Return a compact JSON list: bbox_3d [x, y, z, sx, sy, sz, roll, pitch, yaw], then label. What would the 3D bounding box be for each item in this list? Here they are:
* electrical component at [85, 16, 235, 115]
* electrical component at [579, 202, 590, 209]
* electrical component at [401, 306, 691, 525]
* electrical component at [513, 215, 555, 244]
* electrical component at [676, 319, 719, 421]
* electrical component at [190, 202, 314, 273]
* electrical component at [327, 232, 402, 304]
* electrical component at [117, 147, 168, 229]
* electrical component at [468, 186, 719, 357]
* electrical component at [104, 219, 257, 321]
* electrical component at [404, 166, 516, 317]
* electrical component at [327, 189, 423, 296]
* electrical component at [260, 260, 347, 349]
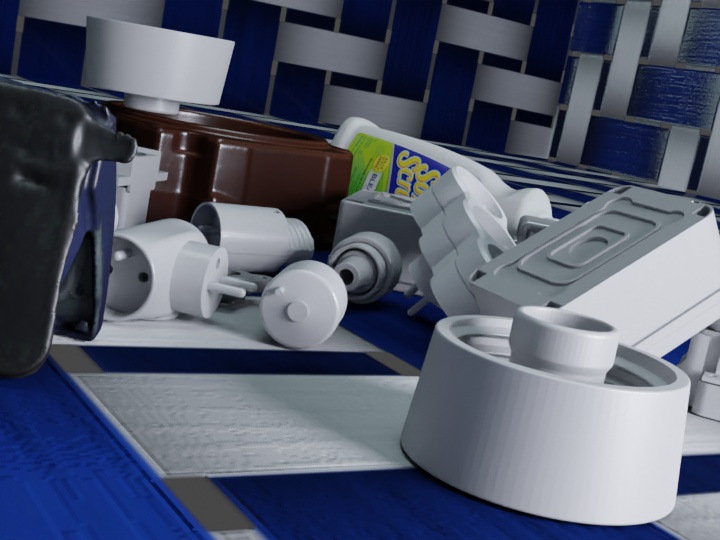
[{"bbox_3d":[-0.151,-0.148,0.795,0.108,0.060,0.108,10,10,-2],"label":"electrical component"},{"bbox_3d":[0.152,0.011,0.698,0.047,0.083,0.076,6,-27,-25],"label":"electrical component"},{"bbox_3d":[0.074,0.048,0.417,0.108,0.060,0.108,10,10,-2],"label":"electrical component"},{"bbox_3d":[0.142,-0.002,0.767,0.096,0.061,0.061,11,10,5],"label":"electrical component"},{"bbox_3d":[0.201,0.045,0.577,0.058,0.057,0.078,14,11,21],"label":"electrical component"},{"bbox_3d":[-0.066,-0.020,0.703,0.081,0.043,0.043,3,12,-37],"label":"electrical component"},{"bbox_3d":[0.000,0.000,0.662,0.043,0.043,0.062,13,11,14],"label":"electrical component"},{"bbox_3d":[-0.205,-0.061,0.731,0.121,0.063,0.079,13,10,11],"label":"electrical component"},{"bbox_3d":[0.123,0.011,0.547,0.113,0.057,0.078,-30,25,-17],"label":"electrical component"},{"bbox_3d":[-0.092,0.003,0.545,0.079,0.044,0.077,12,10,10],"label":"electrical component"},{"bbox_3d":[0.055,-0.001,0.655,0.052,0.074,0.138,39,22,-27],"label":"electrical component"},{"bbox_3d":[0.040,-0.019,0.775,0.109,0.056,0.108,12,10,6],"label":"electrical component"},{"bbox_3d":[-0.026,0.015,0.557,0.040,0.040,0.078,11,10,4],"label":"electrical component"}]
